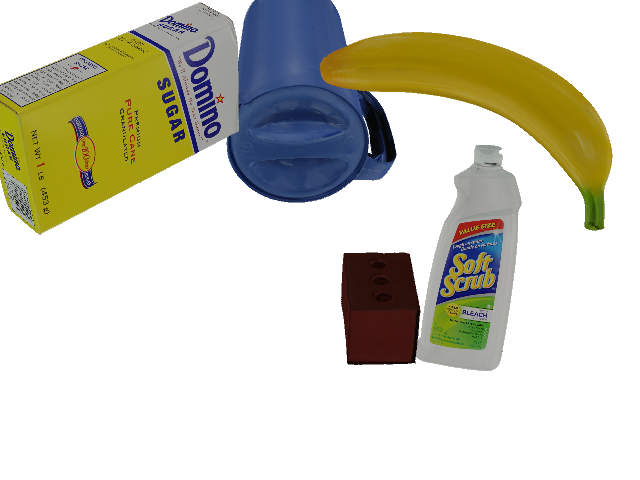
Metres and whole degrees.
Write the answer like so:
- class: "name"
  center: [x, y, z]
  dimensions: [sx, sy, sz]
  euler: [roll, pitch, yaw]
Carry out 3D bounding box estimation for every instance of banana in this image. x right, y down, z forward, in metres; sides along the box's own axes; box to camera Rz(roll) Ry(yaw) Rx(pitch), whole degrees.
- class: "banana"
  center: [0.094, -0.083, 0.628]
  dimensions: [0.198, 0.069, 0.037]
  euler: [31, -7, 18]

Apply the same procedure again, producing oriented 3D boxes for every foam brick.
- class: "foam brick"
  center: [0.044, 0.050, 0.799]
  dimensions: [0.053, 0.051, 0.078]
  euler: [-1, 32, -3]

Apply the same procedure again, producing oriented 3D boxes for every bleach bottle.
- class: "bleach bottle"
  center: [0.169, 0.017, 1.205]
  dimensions: [0.103, 0.251, 0.068]
  euler: [8, 16, 15]

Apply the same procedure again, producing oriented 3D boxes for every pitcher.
- class: "pitcher"
  center: [-0.016, -0.156, 1.082]
  dimensions: [0.145, 0.149, 0.243]
  euler: [-16, 38, 11]

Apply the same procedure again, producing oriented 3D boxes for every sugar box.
- class: "sugar box"
  center: [-0.130, -0.084, 0.708]
  dimensions: [0.175, 0.093, 0.048]
  euler: [-31, 49, -33]
